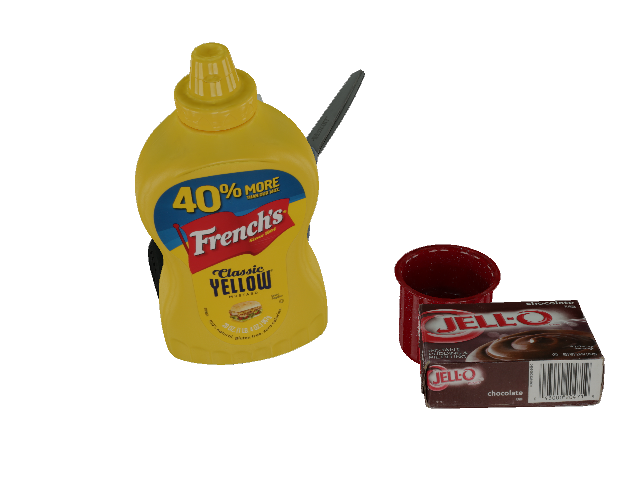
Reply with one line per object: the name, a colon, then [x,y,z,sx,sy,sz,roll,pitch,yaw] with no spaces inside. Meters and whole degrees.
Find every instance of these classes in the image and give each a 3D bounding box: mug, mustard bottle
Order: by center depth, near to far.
mustard bottle: [-0.048,-0.018,0.571,0.096,0.192,0.058,-8,40,-5]
mug: [0.118,0.067,0.949,0.093,0.081,0.117,-16,34,-24]

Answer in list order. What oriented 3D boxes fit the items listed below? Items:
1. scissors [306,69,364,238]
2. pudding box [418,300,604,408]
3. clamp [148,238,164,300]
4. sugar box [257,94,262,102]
scissors: [-0.033,-0.058,0.803,0.096,0.201,0.016,10,-30,8]
pudding box: [0.122,0.073,0.703,0.113,0.039,0.090,0,21,3]
clamp: [-0.120,-0.007,1.060,0.165,0.036,0.209,20,39,14]
sugar box: [-0.081,-0.077,1.279,0.048,0.176,0.093,-8,25,-5]
